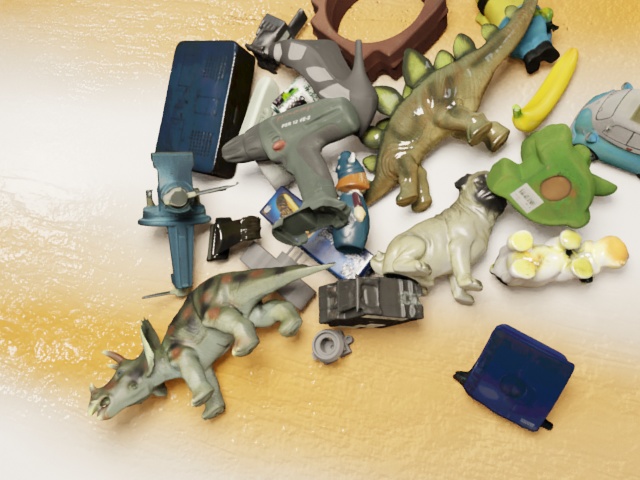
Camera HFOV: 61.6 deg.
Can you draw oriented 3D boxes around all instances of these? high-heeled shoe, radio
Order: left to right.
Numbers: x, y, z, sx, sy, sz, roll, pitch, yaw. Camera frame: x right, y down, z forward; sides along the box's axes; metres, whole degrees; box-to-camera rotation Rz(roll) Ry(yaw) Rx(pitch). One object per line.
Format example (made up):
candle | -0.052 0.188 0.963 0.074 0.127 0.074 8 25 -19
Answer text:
radio | -0.204 -0.231 0.950 0.131 0.073 0.229 11 90 20
high-heeled shoe | -0.002 -0.250 0.875 0.249 0.086 0.145 20 117 47

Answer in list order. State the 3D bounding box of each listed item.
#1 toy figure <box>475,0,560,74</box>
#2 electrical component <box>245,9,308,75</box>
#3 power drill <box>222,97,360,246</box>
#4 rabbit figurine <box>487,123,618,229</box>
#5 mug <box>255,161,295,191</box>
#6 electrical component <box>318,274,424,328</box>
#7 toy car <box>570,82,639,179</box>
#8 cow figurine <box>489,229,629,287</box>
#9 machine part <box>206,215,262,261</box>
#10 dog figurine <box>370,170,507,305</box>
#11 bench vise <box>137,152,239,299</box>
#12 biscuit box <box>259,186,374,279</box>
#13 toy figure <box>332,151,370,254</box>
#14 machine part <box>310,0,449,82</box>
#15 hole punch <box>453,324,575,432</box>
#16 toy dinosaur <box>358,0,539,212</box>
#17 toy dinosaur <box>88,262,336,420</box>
toy figure | 0.311 -0.354 0.850 0.082 0.089 0.180 -21 67 1
electrical component | -0.076 -0.372 0.977 0.048 0.074 0.119 31 89 21
power drill | -0.041 -0.098 0.786 0.232 0.086 0.207 -22 55 21
rabbit figurine | 0.330 -0.098 0.743 0.159 0.170 0.121 36 125 -4
mug | -0.055 -0.146 0.910 0.107 0.080 0.110 -32 31 1
electrical component | 0.063 0.091 0.767 0.134 0.115 0.058 -26 58 55
toy car | 0.437 -0.154 0.748 0.162 0.102 0.109 37 88 24
cow figurine | 0.326 0.032 0.739 0.167 0.098 0.068 -1 69 -4
machine part | -0.146 -0.008 0.882 0.139 0.039 0.084 -13 61 49
dog figurine | 0.177 -0.020 0.787 0.172 0.121 0.190 15 71 1
bench vise | -0.229 -0.021 0.873 0.224 0.129 0.240 14 107 59
biscuit box | -0.002 -0.003 0.853 0.203 0.059 0.063 38 86 22
toy figure | 0.045 -0.058 0.797 0.064 0.057 0.154 -9 69 33
machine part | 0.102 -0.388 0.924 0.201 0.087 0.201 -47 67 1
hole punch | 0.260 0.179 0.709 0.142 0.092 0.115 27 87 18
toy dinosaur | 0.185 -0.204 0.818 0.471 0.105 0.199 -42 65 11
toy dinosaur | -0.164 0.128 0.815 0.405 0.131 0.192 -45 65 2
